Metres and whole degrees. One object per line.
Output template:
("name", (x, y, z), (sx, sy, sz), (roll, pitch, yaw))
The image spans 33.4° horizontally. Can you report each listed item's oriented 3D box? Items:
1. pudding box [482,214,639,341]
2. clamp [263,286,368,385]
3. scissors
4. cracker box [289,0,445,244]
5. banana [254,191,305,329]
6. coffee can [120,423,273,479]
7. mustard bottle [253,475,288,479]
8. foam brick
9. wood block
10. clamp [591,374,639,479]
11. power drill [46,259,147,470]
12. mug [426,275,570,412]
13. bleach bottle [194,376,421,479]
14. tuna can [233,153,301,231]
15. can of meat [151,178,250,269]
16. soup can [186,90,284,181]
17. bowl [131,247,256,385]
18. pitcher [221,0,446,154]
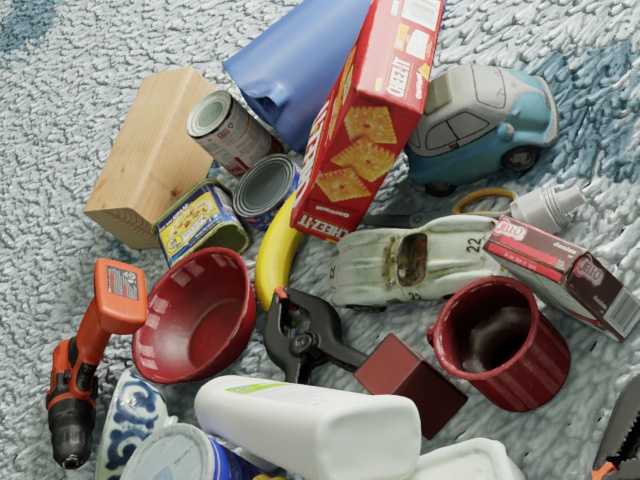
("pudding box", (0.195, 0.030, 0.853), (0.039, 0.113, 0.090), (-55, 41, -4))
("clamp", (0.001, 0.105, 1.013), (0.120, 0.039, 0.171), (-21, 51, 5))
("scissors", (0.102, -0.003, 1.035), (0.202, 0.016, 0.096), (-14, 51, 34))
("cracker box", (0.042, -0.121, 1.041), (0.214, 0.072, 0.164), (120, 168, -51))
("banana", (-0.026, 0.001, 1.132), (0.070, 0.037, 0.197), (13, 68, 15))
("coffee can", (-0.092, 0.233, 0.924), (0.103, 0.140, 0.103), (-23, 46, 26))
("mustard bottle", (-0.002, 0.239, 0.809), (0.096, 0.058, 0.192), (-50, 40, -1))
("foam brick", (0.077, 0.125, 0.911), (0.051, 0.078, 0.053), (-50, 39, 0))
("wood block", (-0.195, -0.101, 1.314), (0.090, 0.090, 0.206), (-3, 57, 39))
("clamp", (0.287, 0.115, 0.765), (0.210, 0.036, 0.165), (-47, 41, 4))
("power drill", (-0.246, 0.129, 1.151), (0.188, 0.057, 0.184), (-59, 29, 27))
("mug", (0.143, 0.089, 0.877), (0.117, 0.081, 0.093), (-3, 58, 40))
("bleach bottle", (-0.029, 0.151, 0.908), (0.251, 0.102, 0.068), (2, 92, 58))
("tuna can", (-0.054, -0.053, 1.195), (0.086, 0.033, 0.086), (-24, 44, 26))
("can of meat", (-0.135, -0.007, 1.214), (0.102, 0.057, 0.084), (-40, 43, 10))
("soup can", (-0.098, -0.117, 1.232), (0.069, 0.102, 0.068), (-23, 47, 26))
("bowl", (-0.122, 0.090, 1.128), (0.162, 0.055, 0.162), (-23, 47, 26))
("pitcher", (0.018, -0.224, 1.208), (0.243, 0.145, 0.149), (-40, 53, 4))
